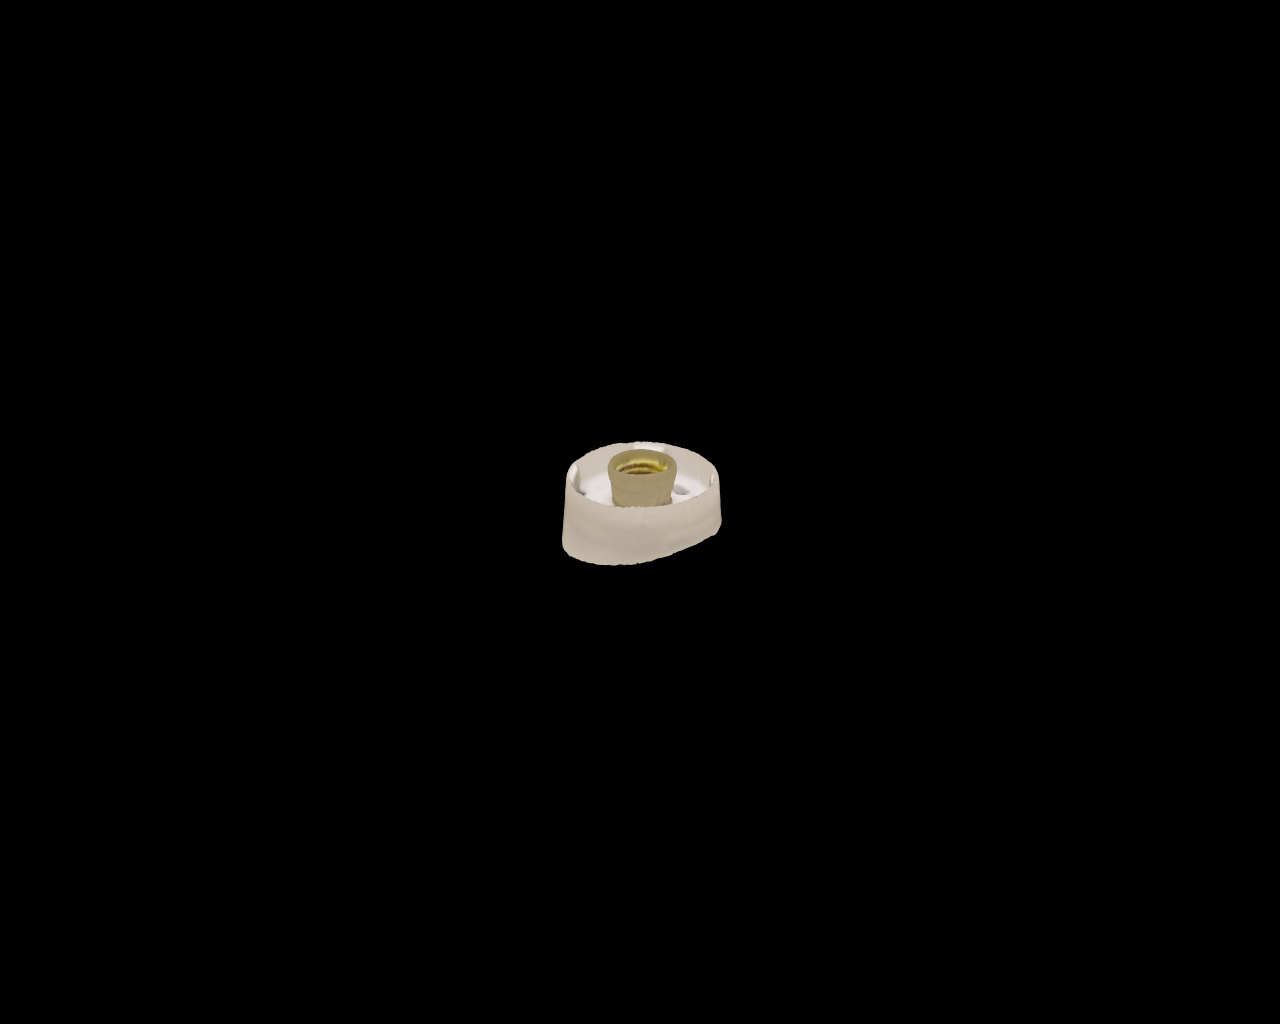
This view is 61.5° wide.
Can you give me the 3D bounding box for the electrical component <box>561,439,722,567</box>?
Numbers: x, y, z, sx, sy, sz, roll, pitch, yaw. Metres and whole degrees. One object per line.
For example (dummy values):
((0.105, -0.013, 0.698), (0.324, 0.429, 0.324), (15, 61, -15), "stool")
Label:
((0.001, -0.003, 0.650), (0.099, 0.064, 0.099), (0, 29, 0), "electrical component")
